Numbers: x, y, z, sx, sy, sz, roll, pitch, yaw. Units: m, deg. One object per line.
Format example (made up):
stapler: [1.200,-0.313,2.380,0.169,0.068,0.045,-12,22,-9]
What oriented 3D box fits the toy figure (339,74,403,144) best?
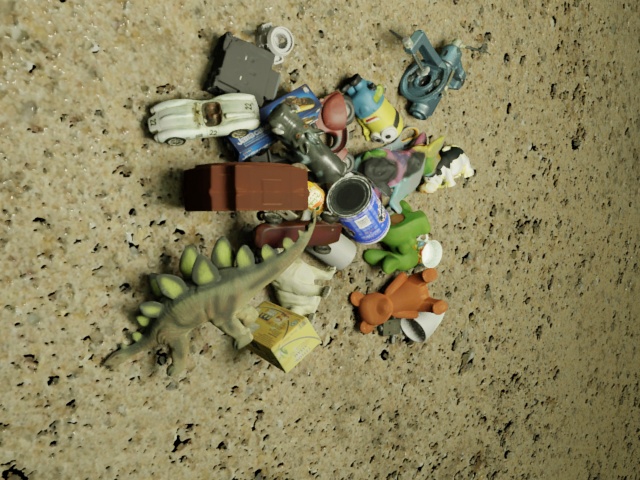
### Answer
toy figure: [0.123,-0.298,1.218,0.089,0.082,0.180,-51,118,-17]

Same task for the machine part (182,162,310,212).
machine part: [-0.137,-0.095,0.995,0.201,0.202,0.087,-3,93,-33]

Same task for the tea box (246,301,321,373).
tea box: [-0.089,0.191,1.086,0.098,0.170,0.068,-39,117,-22]

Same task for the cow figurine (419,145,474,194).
cow figurine: [0.312,-0.180,1.368,0.167,0.068,0.098,-28,106,-32]

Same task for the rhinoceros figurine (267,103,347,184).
rhinoceros figurine: [-0.028,-0.175,1.007,0.073,0.112,0.190,-50,122,-6]

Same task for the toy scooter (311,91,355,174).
toy scooter: [0.008,-0.226,1.155,0.135,0.075,0.183,-6,99,-23]

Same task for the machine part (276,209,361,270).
machine part: [-0.002,-0.004,1.176,0.243,0.079,0.079,35,77,-33]

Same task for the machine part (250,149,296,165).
machine part: [-0.075,-0.164,1.084,0.139,0.084,0.039,-12,80,-13]

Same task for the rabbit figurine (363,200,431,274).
rabbit figurine: [0.192,0.017,1.291,0.159,0.121,0.170,-37,130,-20]

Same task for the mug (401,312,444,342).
mug: [0.263,0.193,1.390,0.107,0.080,0.109,-32,77,-33]

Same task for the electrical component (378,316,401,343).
electrical component: [0.174,0.219,1.358,0.063,0.021,0.094,-6,101,-33]

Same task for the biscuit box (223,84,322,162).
biscuit box: [-0.094,-0.229,1.064,0.203,0.059,0.063,-34,84,-17]

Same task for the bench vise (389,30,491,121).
bench vise: [0.261,-0.411,1.261,0.223,0.129,0.240,-52,140,3]

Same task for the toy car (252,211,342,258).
toy car: [-0.044,-0.013,1.069,0.202,0.053,0.089,-5,115,-36]

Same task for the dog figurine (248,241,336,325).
dog figurine: [-0.084,0.091,1.141,0.190,0.121,0.172,24,112,-5]

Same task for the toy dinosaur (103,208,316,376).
toy dinosaur: [-0.192,0.104,0.991,0.471,0.105,0.198,-28,114,-4]

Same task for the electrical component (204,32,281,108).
electrical component: [-0.145,-0.320,1.044,0.134,0.058,0.115,16,85,-33]

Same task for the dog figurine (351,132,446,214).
dog figurine: [0.192,-0.184,1.250,0.219,0.109,0.191,-50,124,-11]

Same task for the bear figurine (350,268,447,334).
bear figurine: [0.182,0.146,1.284,0.196,0.132,0.120,-15,89,-28]

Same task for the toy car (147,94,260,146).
toy car: [-0.210,-0.221,0.980,0.202,0.056,0.073,-9,77,-12]
